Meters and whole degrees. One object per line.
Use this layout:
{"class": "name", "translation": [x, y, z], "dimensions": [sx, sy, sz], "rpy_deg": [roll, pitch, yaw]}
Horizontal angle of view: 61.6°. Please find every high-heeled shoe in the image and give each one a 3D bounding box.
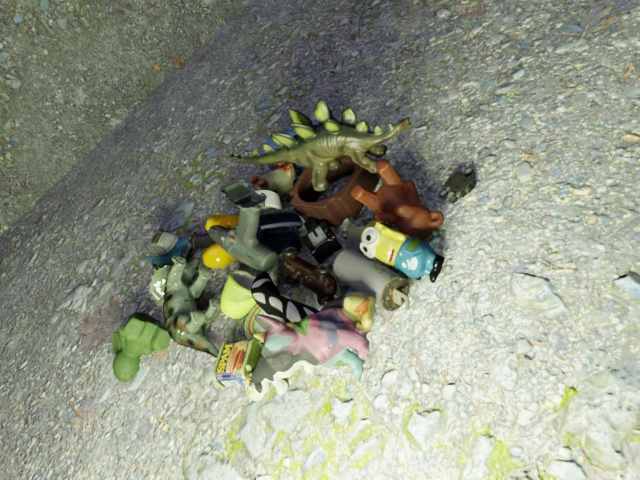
{"class": "high-heeled shoe", "translation": [-0.068, 0.127, 1.182], "dimensions": [0.145, 0.086, 0.249], "rpy_deg": [-24, 39, 7]}

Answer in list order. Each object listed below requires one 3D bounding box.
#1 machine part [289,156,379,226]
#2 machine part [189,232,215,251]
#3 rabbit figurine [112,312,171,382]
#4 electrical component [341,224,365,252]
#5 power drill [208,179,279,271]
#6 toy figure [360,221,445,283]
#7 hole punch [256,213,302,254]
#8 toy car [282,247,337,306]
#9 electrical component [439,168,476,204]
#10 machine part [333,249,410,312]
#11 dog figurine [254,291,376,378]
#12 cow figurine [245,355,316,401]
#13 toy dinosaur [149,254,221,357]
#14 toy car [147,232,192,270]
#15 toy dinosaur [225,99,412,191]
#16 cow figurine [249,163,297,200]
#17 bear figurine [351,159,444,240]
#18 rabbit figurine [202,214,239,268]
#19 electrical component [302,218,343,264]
{"class": "machine part", "translation": [0.036, -0.135, 1.385], "dimensions": [0.201, 0.087, 0.201], "rpy_deg": [9, 60, 46]}
{"class": "machine part", "translation": [-0.323, -0.006, 1.596], "dimensions": [0.139, 0.039, 0.084], "rpy_deg": [-10, 54, 22]}
{"class": "rabbit figurine", "translation": [-0.493, 0.276, 1.398], "dimensions": [0.159, 0.121, 0.170], "rpy_deg": [19, 81, 53]}
{"class": "electrical component", "translation": [0.097, -0.005, 1.237], "dimensions": [0.102, 0.045, 0.078], "rpy_deg": [-11, 74, 36]}
{"class": "power drill", "translation": [-0.195, -0.037, 1.282], "dimensions": [0.232, 0.207, 0.086], "rpy_deg": [34, 42, 29]}
{"class": "toy figure", "translation": [0.164, 0.023, 1.092], "dimensions": [0.180, 0.089, 0.082], "rpy_deg": [24, 97, 22]}
{"class": "hole punch", "translation": [-0.106, -0.033, 1.360], "dimensions": [0.142, 0.092, 0.116], "rpy_deg": [-9, 40, -12]}
{"class": "toy car", "translation": [-0.034, 0.079, 1.217], "dimensions": [0.053, 0.089, 0.202], "rpy_deg": [-22, 29, -31]}
{"class": "electrical component", "translation": [0.311, -0.121, 1.187], "dimensions": [0.094, 0.021, 0.063], "rpy_deg": [-42, 37, -4]}
{"class": "machine part", "translation": [0.103, 0.079, 1.114], "dimensions": [0.079, 0.079, 0.243], "rpy_deg": [-47, 36, -9]}
{"class": "dog figurine", "translation": [-0.013, 0.166, 1.011], "dimensions": [0.219, 0.108, 0.191], "rpy_deg": [13, 52, 0]}
{"class": "cow figurine", "translation": [-0.099, 0.262, 1.084], "dimensions": [0.167, 0.098, 0.068], "rpy_deg": [-38, 40, 12]}
{"class": "toy dinosaur", "translation": [-0.342, 0.183, 1.363], "dimensions": [0.192, 0.131, 0.405], "rpy_deg": [-54, 40, 31]}
{"class": "toy car", "translation": [-0.471, 0.025, 1.642], "dimensions": [0.162, 0.102, 0.109], "rpy_deg": [-7, 49, 38]}
{"class": "toy dinosaur", "translation": [-0.010, -0.223, 1.282], "dimensions": [0.472, 0.198, 0.105], "rpy_deg": [-14, 41, 28]}
{"class": "cow figurine", "translation": [-0.144, -0.126, 1.520], "dimensions": [0.195, 0.127, 0.086], "rpy_deg": [-39, 35, -22]}
{"class": "bear figurine", "translation": [0.170, -0.073, 1.175], "dimensions": [0.120, 0.131, 0.196], "rpy_deg": [-46, 30, 12]}
{"class": "rabbit figurine", "translation": [-0.242, 0.020, 1.440], "dimensions": [0.163, 0.121, 0.173], "rpy_deg": [7, 33, 18]}
{"class": "electrical component", "translation": [-0.003, -0.004, 1.314], "dimensions": [0.075, 0.047, 0.119], "rpy_deg": [-38, 36, 1]}
